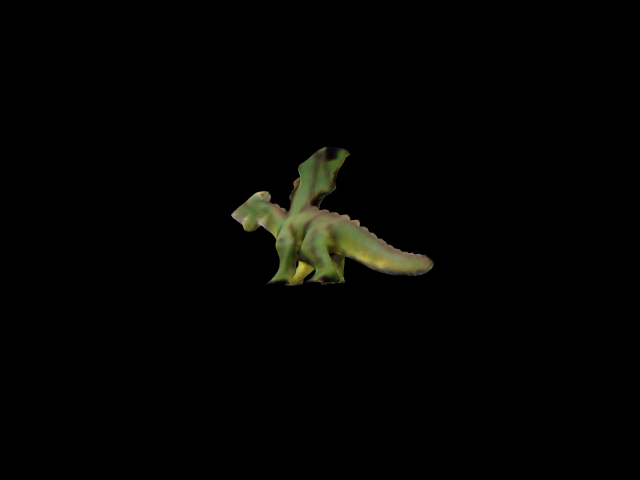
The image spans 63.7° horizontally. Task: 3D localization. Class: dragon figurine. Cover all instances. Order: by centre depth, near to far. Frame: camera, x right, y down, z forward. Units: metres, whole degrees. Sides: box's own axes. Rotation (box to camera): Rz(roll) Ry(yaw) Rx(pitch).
[{"bbox_3d":[0.003,-0.043,0.850,0.408,0.245,0.121,-9,-16,38],"label":"dragon figurine"}]
